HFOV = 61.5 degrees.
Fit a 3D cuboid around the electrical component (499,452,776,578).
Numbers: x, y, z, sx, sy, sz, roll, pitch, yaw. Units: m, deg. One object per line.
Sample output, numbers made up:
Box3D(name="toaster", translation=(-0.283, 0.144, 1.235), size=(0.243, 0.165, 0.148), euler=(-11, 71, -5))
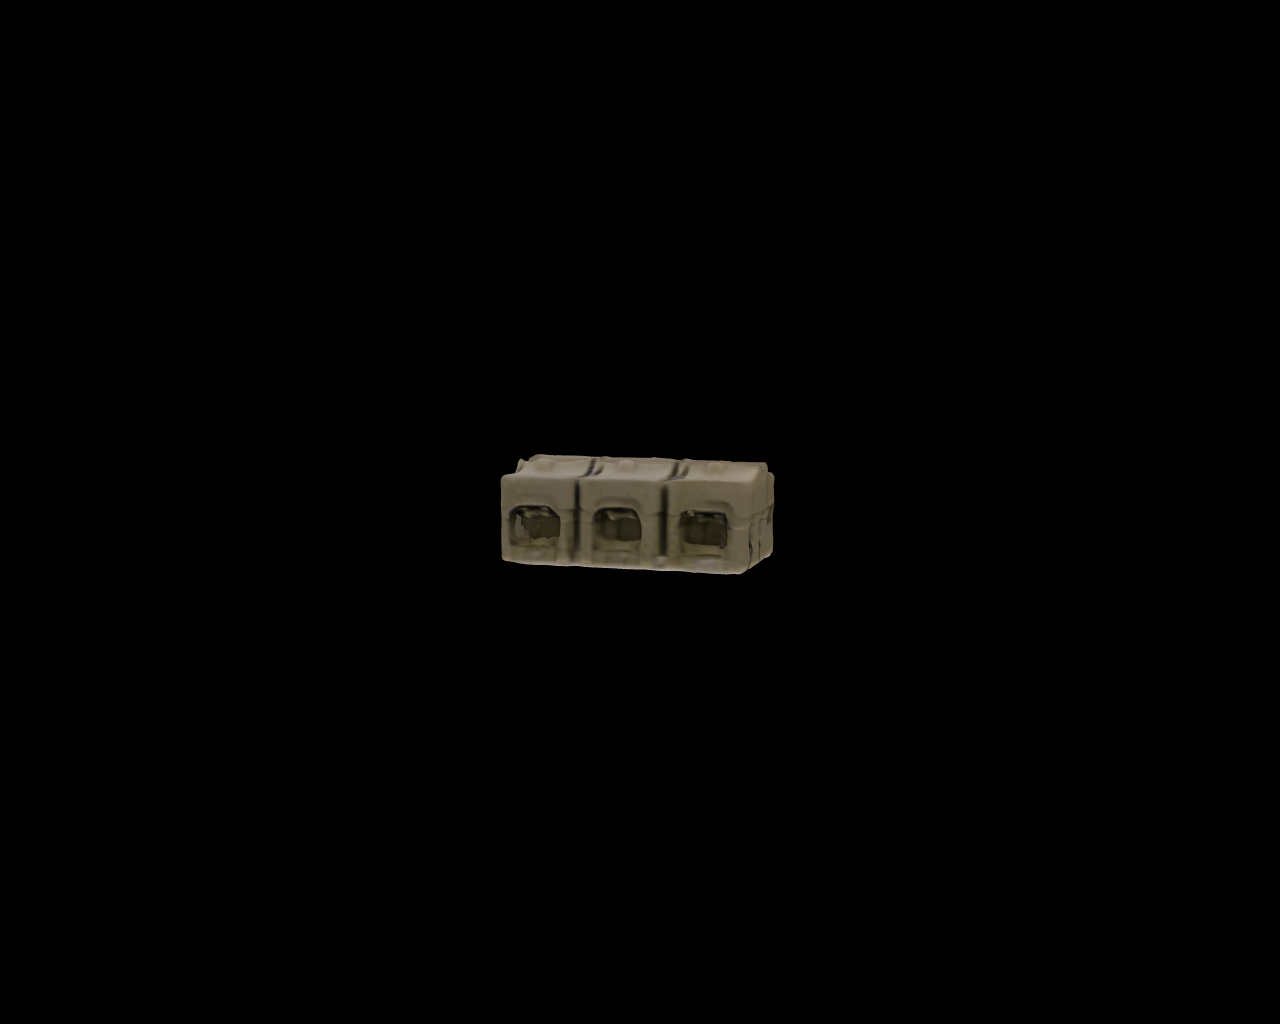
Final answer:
Box3D(name="electrical component", translation=(0.001, -0.003, 0.650), size=(0.150, 0.061, 0.089), euler=(2, 8, 18))
